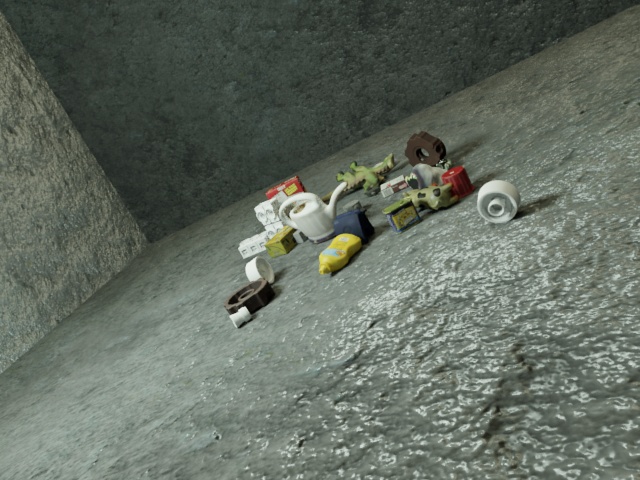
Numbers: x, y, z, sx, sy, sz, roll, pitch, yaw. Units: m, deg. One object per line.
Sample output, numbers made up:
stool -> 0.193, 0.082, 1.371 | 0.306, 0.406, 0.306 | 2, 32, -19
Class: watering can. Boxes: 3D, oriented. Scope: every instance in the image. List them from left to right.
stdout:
watering can -> 0.006, -0.098, 1.945 | 0.345, 0.221, 0.106 | -16, 37, 34

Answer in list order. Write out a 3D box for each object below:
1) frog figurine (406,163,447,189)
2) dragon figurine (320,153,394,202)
frog figurine -> 0.406, -0.226, 1.861 | 0.160, 0.120, 0.140 | -23, 46, -15
dragon figurine -> 0.188, -0.272, 2.424 | 0.413, 0.120, 0.245 | -40, 25, -10
